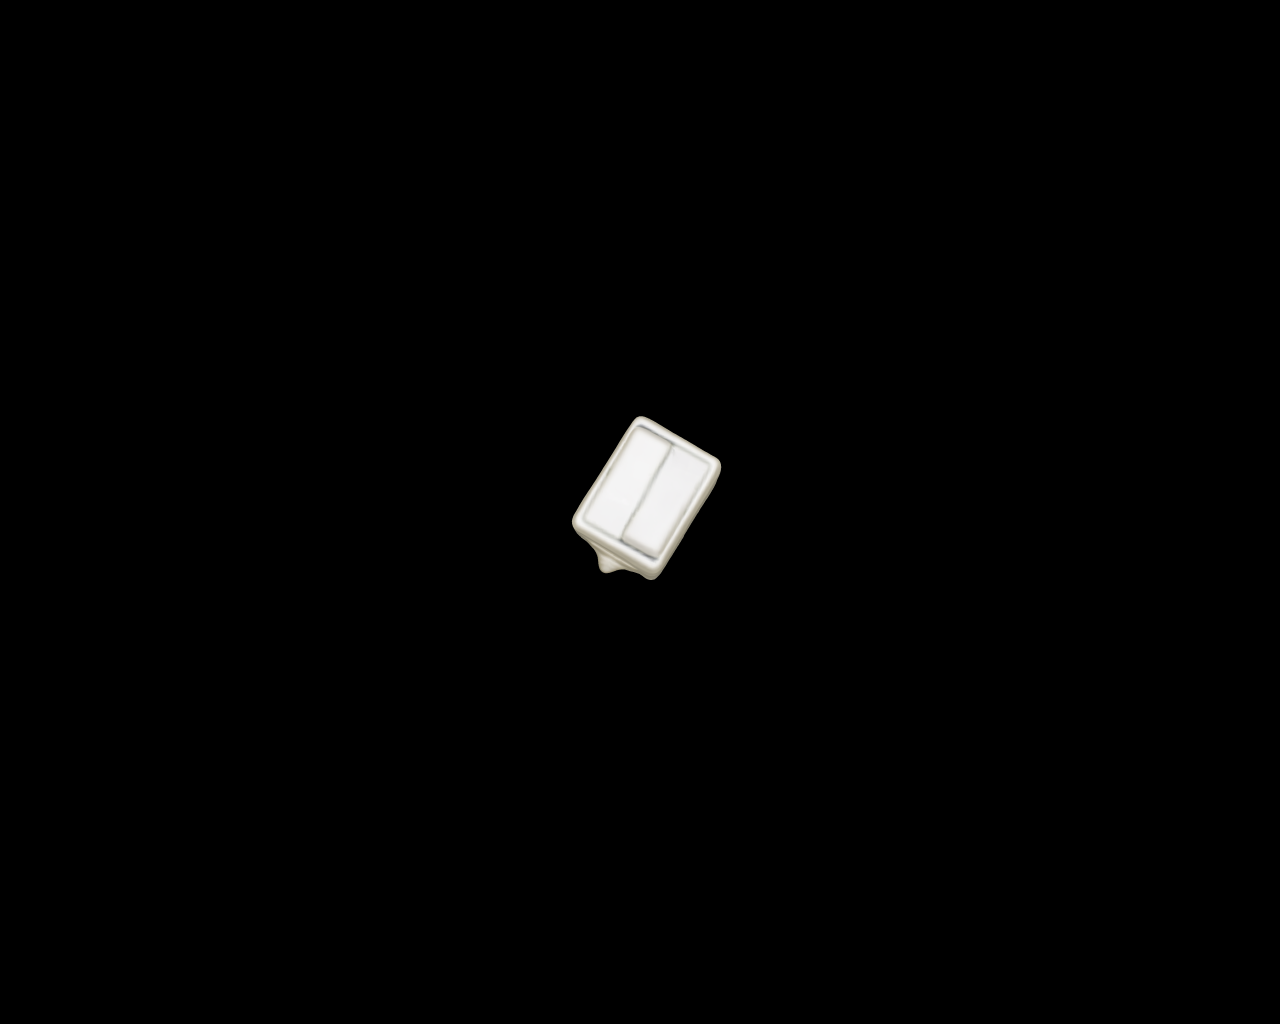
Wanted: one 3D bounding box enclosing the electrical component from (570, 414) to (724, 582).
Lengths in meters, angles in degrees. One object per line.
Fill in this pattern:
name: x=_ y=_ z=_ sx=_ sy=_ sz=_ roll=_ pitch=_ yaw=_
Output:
electrical component: x=0.001 y=-0.003 z=0.650 sx=0.062 sy=0.096 sz=0.061 roll=31 pitch=-7 yaw=5
